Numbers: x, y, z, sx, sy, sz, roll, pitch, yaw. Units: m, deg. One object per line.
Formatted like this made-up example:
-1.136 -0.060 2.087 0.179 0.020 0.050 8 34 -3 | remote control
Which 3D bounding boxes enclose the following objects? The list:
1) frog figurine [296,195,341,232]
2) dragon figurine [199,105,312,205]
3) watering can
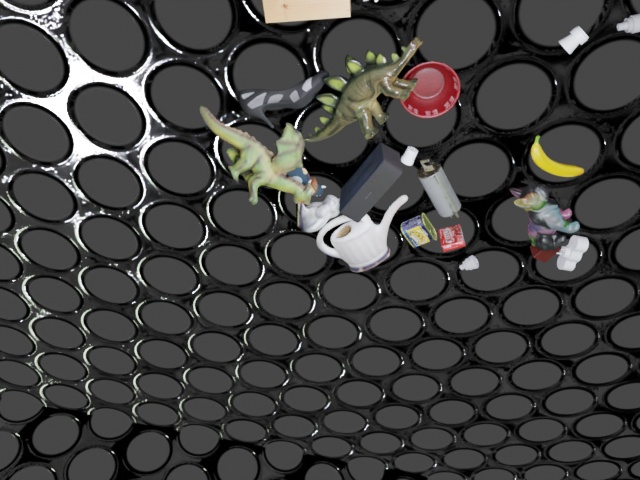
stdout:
0.005 -0.083 1.643 0.159 0.124 0.135 0 163 -6 | frog figurine
-0.158 -0.259 1.510 0.241 0.124 0.405 -26 108 16 | dragon figurine
0.161 -0.013 1.688 0.345 0.106 0.220 -22 125 20 | watering can
